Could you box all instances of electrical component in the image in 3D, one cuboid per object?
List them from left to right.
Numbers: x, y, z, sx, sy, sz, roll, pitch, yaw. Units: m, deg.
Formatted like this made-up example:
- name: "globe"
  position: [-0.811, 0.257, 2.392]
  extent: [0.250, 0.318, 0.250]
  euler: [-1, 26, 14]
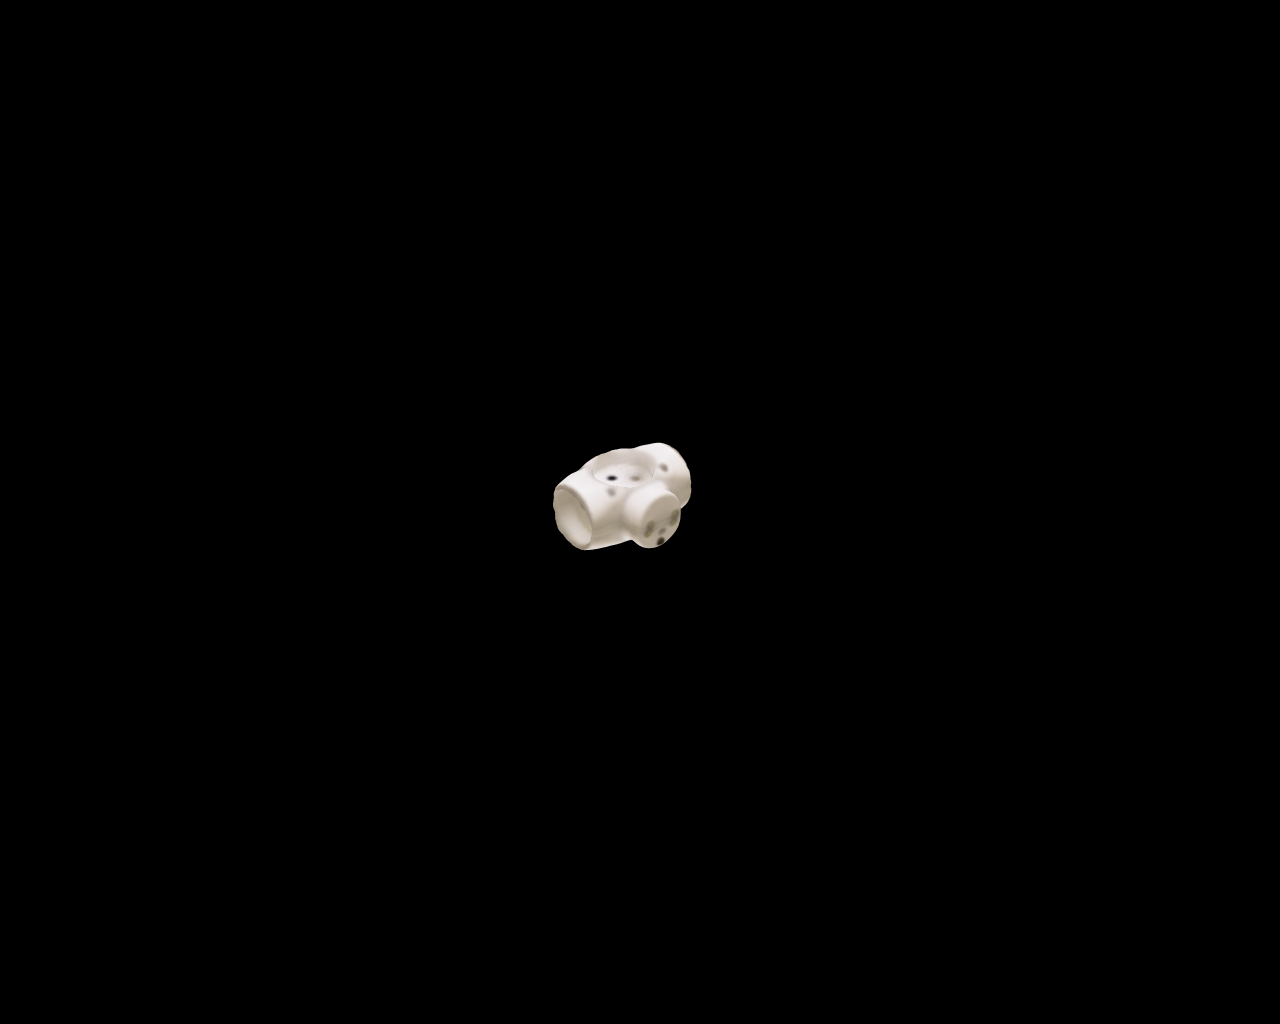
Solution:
- name: "electrical component"
  position: [0.001, -0.003, 0.650]
  extent: [0.077, 0.044, 0.079]
  euler: [-24, 41, -31]
